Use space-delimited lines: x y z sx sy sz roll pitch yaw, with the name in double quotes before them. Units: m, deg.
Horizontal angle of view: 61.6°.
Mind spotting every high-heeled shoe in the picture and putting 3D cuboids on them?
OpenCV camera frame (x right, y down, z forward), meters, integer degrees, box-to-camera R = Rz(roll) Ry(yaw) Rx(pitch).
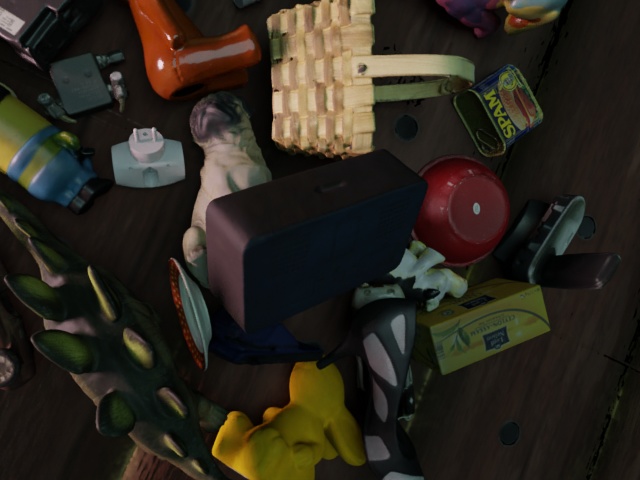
"high-heeled shoe" 0.103 0.185 0.617 0.145 0.086 0.248 -32 98 16

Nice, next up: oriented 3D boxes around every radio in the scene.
"radio" -0.001 -0.002 0.559 0.229 0.073 0.131 -20 138 -32

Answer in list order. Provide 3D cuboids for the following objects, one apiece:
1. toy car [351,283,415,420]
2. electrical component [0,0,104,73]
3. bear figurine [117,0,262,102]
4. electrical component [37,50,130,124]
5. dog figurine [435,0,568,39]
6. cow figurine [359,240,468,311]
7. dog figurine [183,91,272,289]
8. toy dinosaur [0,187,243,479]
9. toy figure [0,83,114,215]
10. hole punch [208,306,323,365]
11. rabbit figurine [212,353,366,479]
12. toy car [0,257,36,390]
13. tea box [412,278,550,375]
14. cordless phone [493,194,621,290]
"toy car" 0.080 0.150 0.684 0.074 0.056 0.201 -5 110 3
"electrical component" -0.305 -0.264 0.568 0.115 0.058 0.134 33 80 -1
"bear figurine" -0.164 -0.260 0.597 0.132 0.120 0.195 -21 91 -19
"electrical component" -0.263 -0.169 0.602 0.102 0.045 0.078 -16 97 -16
"dog figurine" 0.183 -0.348 0.670 0.219 0.192 0.108 17 92 -32
"cow figurine" 0.112 0.045 0.704 0.167 0.068 0.098 35 87 -11
"dog figurine" -0.120 -0.058 0.637 0.172 0.121 0.191 -37 63 21
"toy dinosaur" -0.216 0.090 0.539 0.471 0.198 0.105 44 70 9
"toy figure" -0.311 -0.101 0.566 0.180 0.089 0.082 41 72 -11
"hole punch" -0.066 0.094 0.624 0.116 0.142 0.092 0 93 -30
"rabbit figurine" -0.017 0.224 0.649 0.162 0.122 0.173 36 62 -17
"toy car" -0.346 0.059 0.559 0.053 0.089 0.202 -18 94 -15
"tea box" 0.203 0.110 0.718 0.170 0.098 0.068 -17 96 -17
"cordless phone" 0.333 0.004 0.710 0.088 0.184 0.146 39 81 -9
